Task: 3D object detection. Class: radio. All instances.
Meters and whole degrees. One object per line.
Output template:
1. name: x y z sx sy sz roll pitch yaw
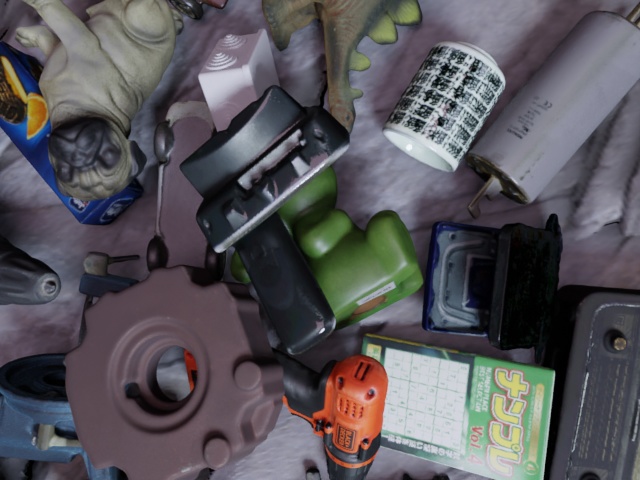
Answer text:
1. radio: 0.274 0.156 0.491 0.131 0.073 0.229 9 90 6

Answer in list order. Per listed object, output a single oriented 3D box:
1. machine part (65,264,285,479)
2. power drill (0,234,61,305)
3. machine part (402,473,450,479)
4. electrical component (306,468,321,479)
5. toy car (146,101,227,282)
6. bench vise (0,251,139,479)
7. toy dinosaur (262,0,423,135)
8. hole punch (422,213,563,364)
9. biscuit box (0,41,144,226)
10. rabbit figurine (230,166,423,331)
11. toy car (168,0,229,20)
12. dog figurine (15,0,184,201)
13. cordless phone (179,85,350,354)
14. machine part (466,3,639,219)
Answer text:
1. machine part: -0.119 0.107 0.433 0.180 0.056 0.179 -3 78 14
2. power drill: -0.344 -0.039 0.521 0.232 0.086 0.207 -2 106 30
3. machine part: 0.064 0.267 0.511 0.139 0.084 0.039 -13 114 2
4. electrical component: -0.017 0.282 0.548 0.063 0.021 0.094 -7 89 7
5. toy car: -0.130 -0.039 0.547 0.074 0.056 0.201 4 91 0
6. bench vise: -0.211 0.134 0.525 0.224 0.129 0.240 11 95 4
7. toy dinosaur: 0.041 -0.336 0.509 0.199 0.105 0.470 0 99 -1
8. hole punch: 0.161 0.040 0.500 0.092 0.115 0.142 1 84 48
9. biscuit box: -0.274 -0.107 0.559 0.063 0.059 0.202 -42 86 5
10. rabbit figurine: -0.001 -0.002 0.520 0.159 0.121 0.170 -32 68 12
11. toy car: -0.175 -0.308 0.555 0.202 0.053 0.089 33 90 7
12. dog figurine: -0.187 -0.139 0.515 0.172 0.121 0.190 -21 87 -20
13. cordless phone: -0.018 -0.016 0.431 0.146 0.088 0.184 -37 63 12
14. machine part: 0.218 -0.119 0.496 0.079 0.079 0.243 41 94 5
